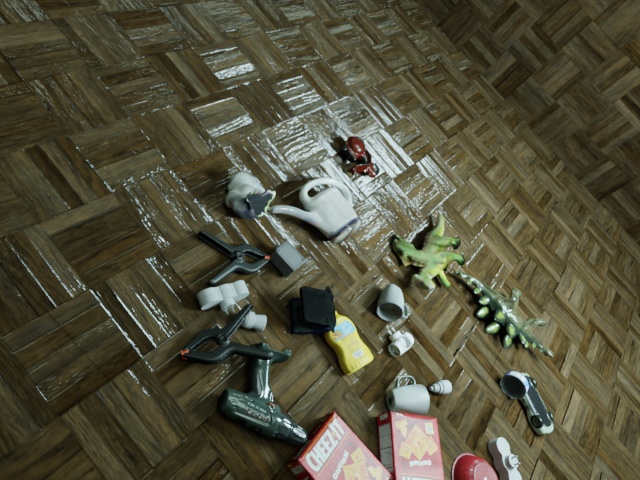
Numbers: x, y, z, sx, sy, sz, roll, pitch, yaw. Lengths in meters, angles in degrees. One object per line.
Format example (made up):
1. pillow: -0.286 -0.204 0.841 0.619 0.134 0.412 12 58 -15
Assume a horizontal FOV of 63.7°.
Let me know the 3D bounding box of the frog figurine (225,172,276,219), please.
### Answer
1. frog figurine: -0.227 -0.135 1.539 0.139 0.120 0.161 -28 42 -36

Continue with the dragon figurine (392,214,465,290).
1. dragon figurine: 0.372 0.029 1.840 0.242 0.119 0.421 16 42 -16

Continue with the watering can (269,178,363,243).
1. watering can: 0.005 -0.083 1.642 0.225 0.102 0.353 52 44 6
